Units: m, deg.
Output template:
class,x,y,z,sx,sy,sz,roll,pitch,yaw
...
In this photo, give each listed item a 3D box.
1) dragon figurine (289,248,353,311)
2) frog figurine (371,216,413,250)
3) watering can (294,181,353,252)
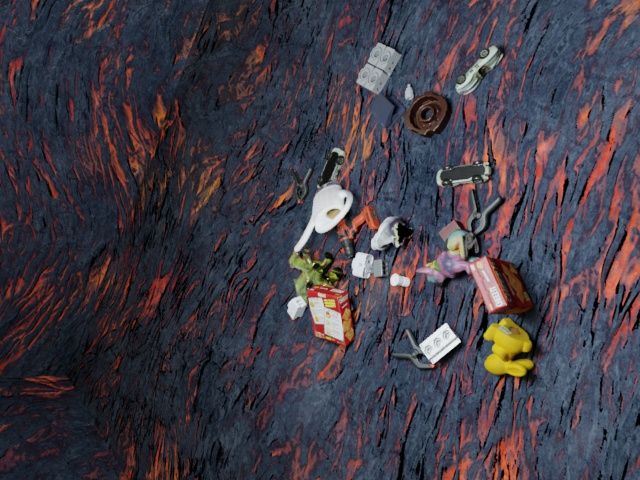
class,x,y,z,sx,sy,sz,roll,pitch,yaw
dragon figurine,-0.019,0.188,2.177,0.418,0.122,0.237,60,136,30
frog figurine,0.253,-0.025,1.966,0.159,0.121,0.140,-7,43,48
watering can,0.007,-0.109,2.157,0.343,0.103,0.230,-38,34,28
